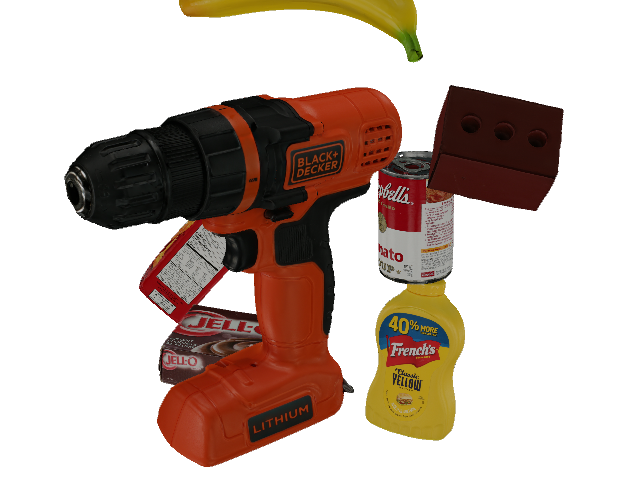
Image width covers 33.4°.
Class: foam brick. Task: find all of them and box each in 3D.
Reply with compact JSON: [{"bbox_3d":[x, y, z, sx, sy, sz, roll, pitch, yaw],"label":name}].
[{"bbox_3d":[0.114,-0.059,0.698,0.078,0.053,0.051,12,-25,0],"label":"foam brick"}]

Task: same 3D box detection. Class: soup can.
[{"bbox_3d":[0.084,-0.021,0.940,0.068,0.102,0.068,-1,23,0],"label":"soup can"}]

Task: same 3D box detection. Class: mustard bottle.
[{"bbox_3d":[0.106,0.114,1.153,0.096,0.192,0.058,12,14,24],"label":"mustard bottle"}]

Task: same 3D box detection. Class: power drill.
[{"bbox_3d":[-0.042,0.020,0.541,0.184,0.188,0.057,-15,35,-35],"label":"power drill"}]

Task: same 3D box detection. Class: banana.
[{"bbox_3d":[-0.008,-0.184,0.810,0.198,0.069,0.037,13,-39,18],"label":"banana"}]

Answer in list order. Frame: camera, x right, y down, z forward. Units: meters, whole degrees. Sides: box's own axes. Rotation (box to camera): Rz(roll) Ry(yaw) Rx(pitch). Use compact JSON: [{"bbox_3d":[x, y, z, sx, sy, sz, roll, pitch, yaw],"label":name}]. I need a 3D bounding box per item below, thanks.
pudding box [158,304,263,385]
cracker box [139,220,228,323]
[{"bbox_3d":[-0.067,0.092,0.888,0.113,0.039,0.090,10,21,7],"label":"pudding box"},{"bbox_3d":[-0.103,-0.026,1.222,0.072,0.214,0.164,40,27,-7],"label":"cracker box"}]
